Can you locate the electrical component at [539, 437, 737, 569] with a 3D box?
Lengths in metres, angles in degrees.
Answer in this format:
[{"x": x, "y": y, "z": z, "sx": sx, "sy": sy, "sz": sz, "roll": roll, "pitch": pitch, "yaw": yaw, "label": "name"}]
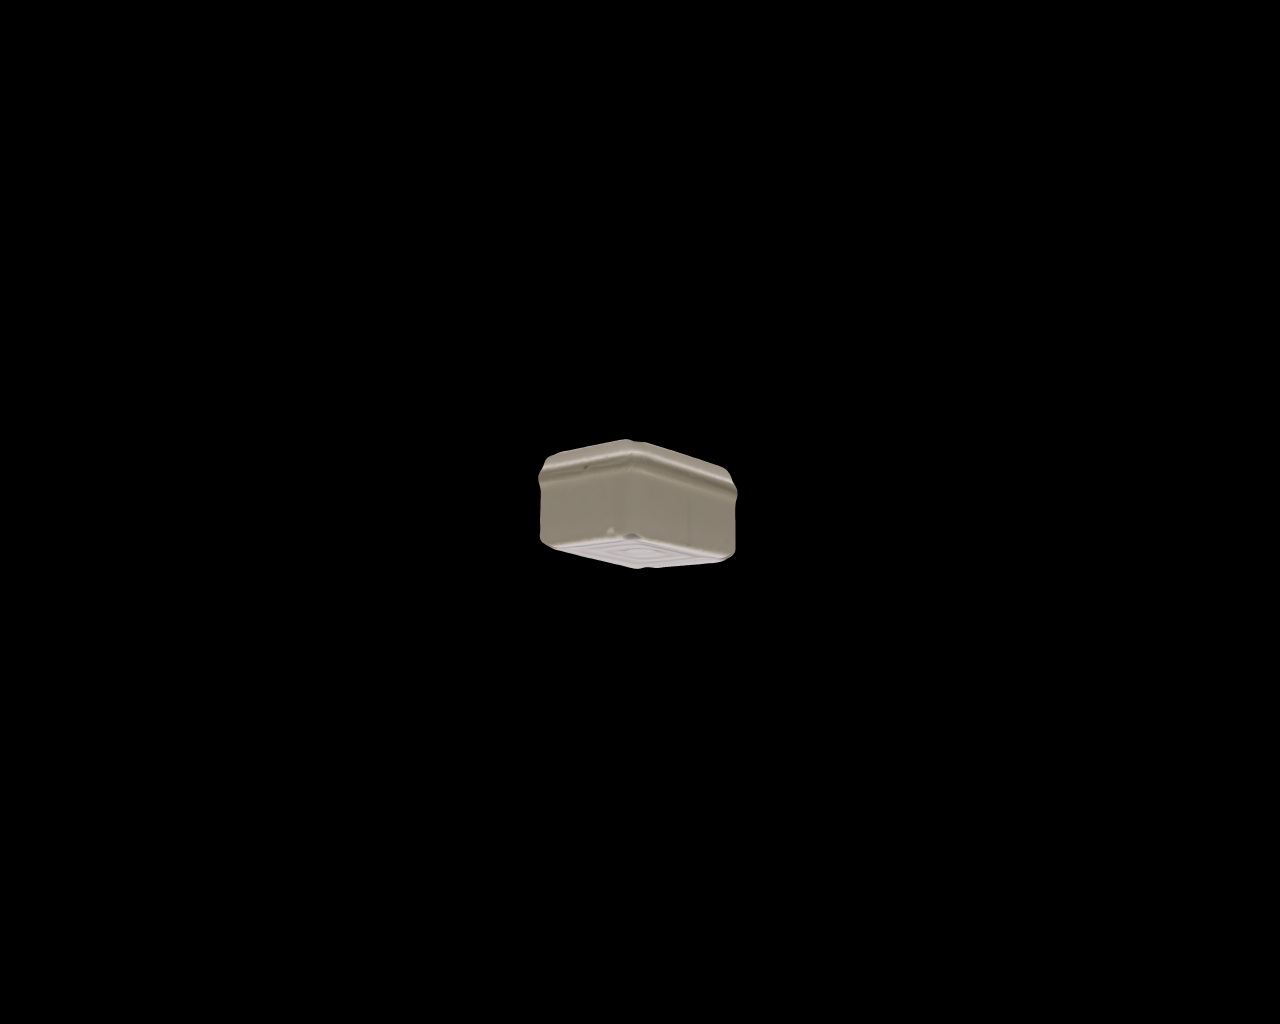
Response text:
[{"x": 0.001, "y": -0.003, "z": 0.650, "sx": 0.078, "sy": 0.057, "sz": 0.113, "roll": -8, "pitch": -14, "yaw": 35, "label": "electrical component"}]
